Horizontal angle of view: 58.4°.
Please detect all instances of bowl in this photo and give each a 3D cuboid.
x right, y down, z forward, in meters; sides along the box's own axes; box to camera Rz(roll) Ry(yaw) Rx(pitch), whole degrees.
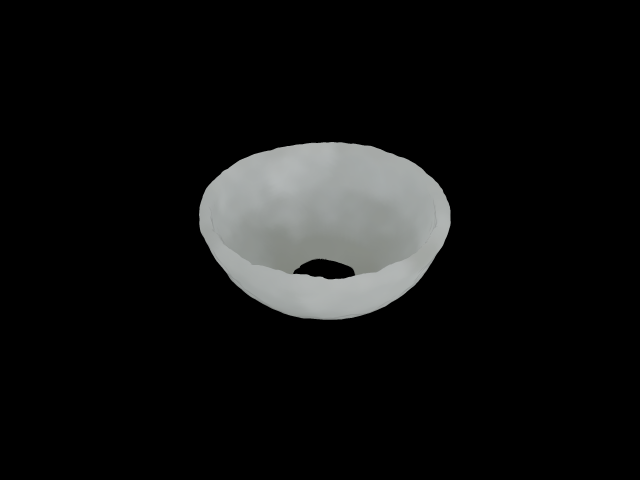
[{"bbox_3d":[0.004,0.001,0.400,0.167,0.075,0.167,0,38,0],"label":"bowl"}]
